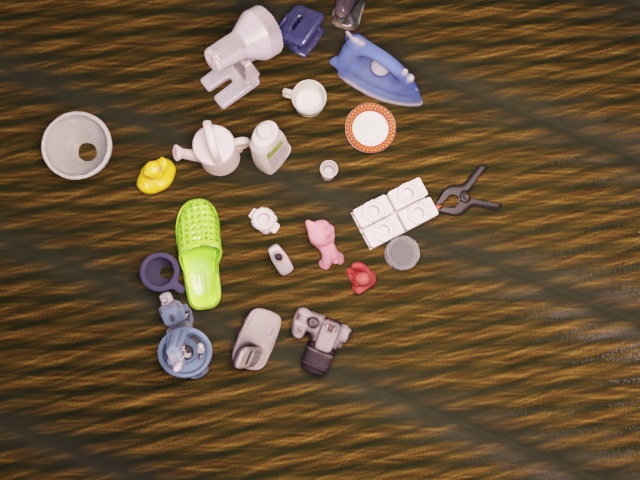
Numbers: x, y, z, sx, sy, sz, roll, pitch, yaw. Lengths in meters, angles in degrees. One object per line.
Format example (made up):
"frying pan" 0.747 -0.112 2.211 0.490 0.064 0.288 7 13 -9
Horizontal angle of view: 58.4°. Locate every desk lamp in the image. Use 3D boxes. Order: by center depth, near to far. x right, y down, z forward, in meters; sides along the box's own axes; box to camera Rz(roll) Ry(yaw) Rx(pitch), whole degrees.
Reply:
"desk lamp" -0.191 -0.435 1.367 0.203 0.213 0.118 -39 87 -5

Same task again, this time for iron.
"iron" 0.156 -0.426 1.417 0.258 0.141 0.119 31 84 1

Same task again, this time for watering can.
"watering can" -0.255 -0.217 1.351 0.173 0.194 0.101 -34 86 -5

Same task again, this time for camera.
"camera" -0.010 0.245 1.362 0.143 0.100 0.137 21 84 0

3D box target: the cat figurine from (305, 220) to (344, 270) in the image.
"cat figurine" 0.013 0.005 1.379 0.067 0.117 0.128 -25 86 -4

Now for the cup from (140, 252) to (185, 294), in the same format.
"cup" -0.362 0.086 1.366 0.118 0.095 0.092 39 84 2

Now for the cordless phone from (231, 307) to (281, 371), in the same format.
"cordless phone" -0.152 0.230 1.315 0.094 0.185 0.148 19 84 0

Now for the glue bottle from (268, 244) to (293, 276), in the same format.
"glue bottle" -0.095 0.043 1.343 0.037 0.173 0.078 -33 86 -5

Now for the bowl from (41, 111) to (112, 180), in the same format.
"bowl" -0.581 -0.223 1.398 0.167 0.074 0.167 0 84 -2

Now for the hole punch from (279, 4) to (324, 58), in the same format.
"hole punch" -0.052 -0.533 1.444 0.101 0.091 0.109 33 84 1

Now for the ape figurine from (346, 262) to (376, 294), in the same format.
"ape figurine" 0.101 0.093 1.387 0.076 0.092 0.078 15 84 -1

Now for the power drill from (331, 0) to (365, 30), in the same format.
"power drill" 0.076 -0.604 1.398 0.075 0.208 0.230 15 84 0

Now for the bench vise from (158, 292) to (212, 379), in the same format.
"bench vise" -0.330 0.227 1.290 0.121 0.219 0.207 -39 87 -5

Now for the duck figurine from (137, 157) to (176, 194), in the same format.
"duck figurine" -0.405 -0.162 1.394 0.104 0.086 0.077 -43 87 -6
